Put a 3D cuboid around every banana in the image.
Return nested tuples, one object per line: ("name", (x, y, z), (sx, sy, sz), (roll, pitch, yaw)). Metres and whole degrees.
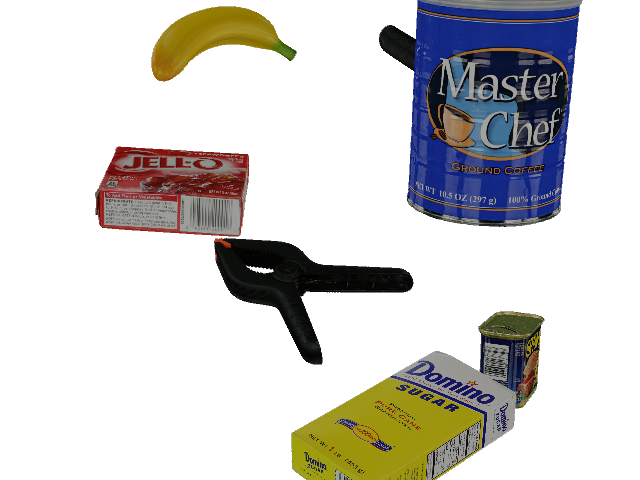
("banana", (-0.102, -0.195, 1.032), (0.070, 0.037, 0.197), (44, 38, 20))

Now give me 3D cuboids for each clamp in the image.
("clamp", (0.119, -0.145, 0.951), (0.120, 0.039, 0.171), (-5, 44, -3))
("clamp", (-0.033, 0.049, 1.086), (0.210, 0.036, 0.164), (18, 37, 26))

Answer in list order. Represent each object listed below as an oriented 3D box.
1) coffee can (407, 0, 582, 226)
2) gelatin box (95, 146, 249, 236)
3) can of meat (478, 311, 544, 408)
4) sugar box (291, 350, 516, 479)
("coffee can", (0.110, -0.091, 0.687), (0.103, 0.140, 0.103), (1, 20, -1))
("gelatin box", (-0.091, -0.033, 0.674), (0.089, 0.030, 0.073), (4, 25, -2))
("can of meat", (0.210, 0.131, 1.179), (0.058, 0.084, 0.102), (6, 11, 23))
("sugar box", (0.071, 0.156, 0.881), (0.175, 0.048, 0.093), (-27, 38, -35))
